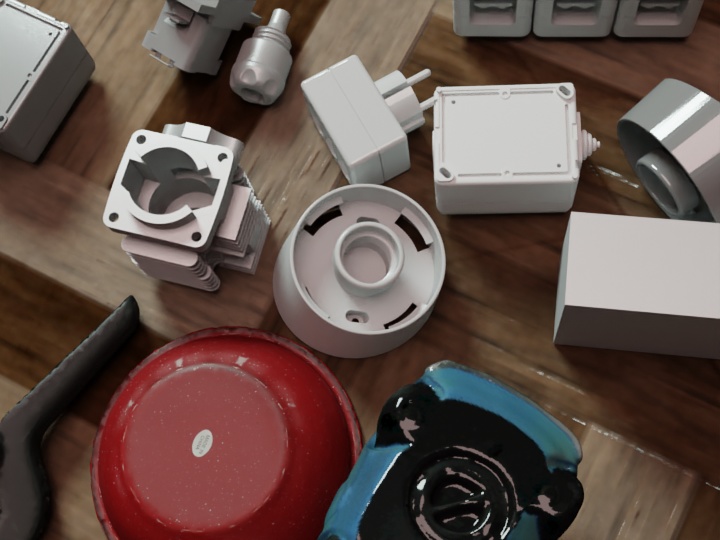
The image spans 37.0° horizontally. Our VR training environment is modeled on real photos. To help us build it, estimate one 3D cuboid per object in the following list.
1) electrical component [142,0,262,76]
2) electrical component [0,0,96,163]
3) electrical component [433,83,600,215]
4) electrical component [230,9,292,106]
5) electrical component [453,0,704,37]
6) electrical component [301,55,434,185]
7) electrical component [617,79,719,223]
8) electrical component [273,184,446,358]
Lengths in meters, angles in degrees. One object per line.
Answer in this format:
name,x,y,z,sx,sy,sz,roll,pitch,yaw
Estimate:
electrical component,-0.102,-0.158,0.678,0.042,0.081,0.063,31,106,16
electrical component,-0.222,-0.114,0.682,0.062,0.061,0.096,26,77,13
electrical component,0.092,-0.069,0.635,0.096,0.061,0.061,-1,72,6
electrical component,-0.059,-0.138,0.687,0.035,0.035,0.061,14,72,10
electrical component,0.134,-0.196,0.671,0.150,0.061,0.089,2,72,6
electrical component,0.014,-0.097,0.659,0.077,0.047,0.065,-29,72,-4
electrical component,0.194,-0.063,0.605,0.064,0.099,0.099,-36,72,0
electrical component,0.000,0.000,0.634,0.099,0.064,0.099,2,74,-8
